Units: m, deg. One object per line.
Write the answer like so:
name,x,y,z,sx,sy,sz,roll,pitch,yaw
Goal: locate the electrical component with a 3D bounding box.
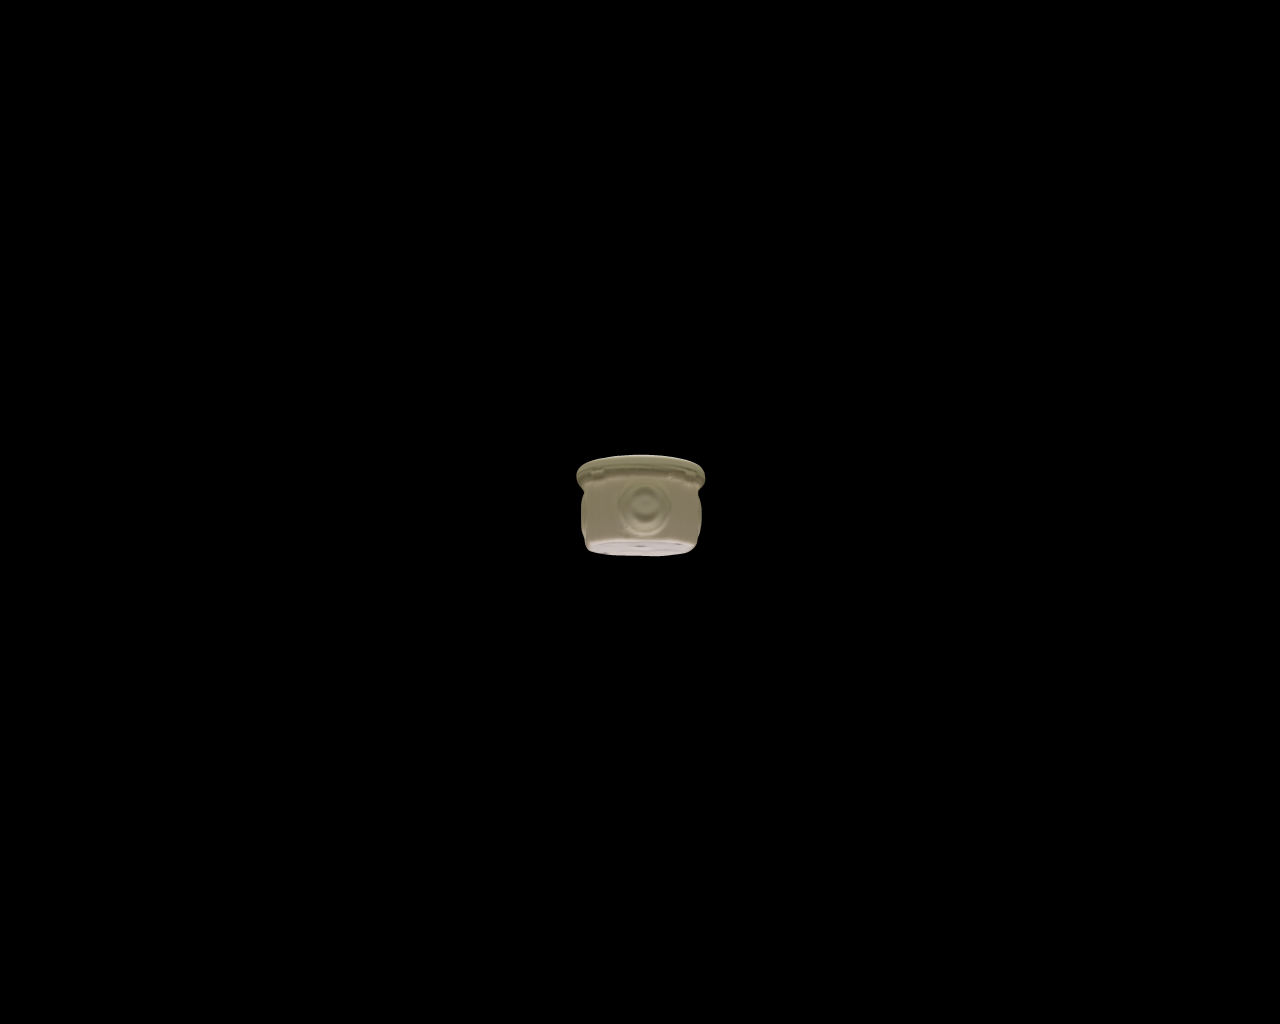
electrical component,0.001,-0.003,0.650,0.080,0.051,0.080,0,-11,0
